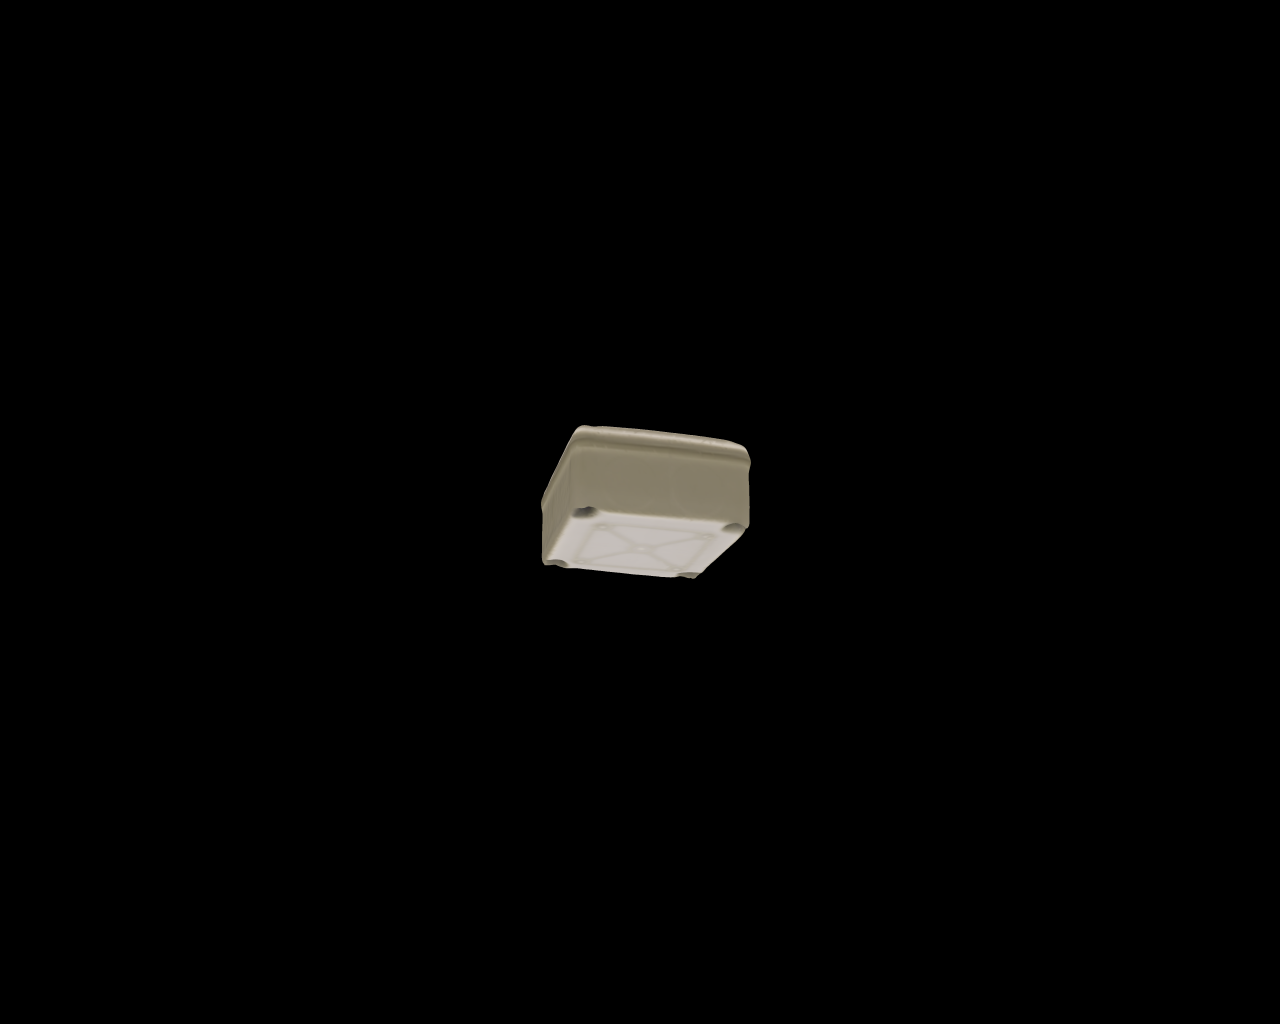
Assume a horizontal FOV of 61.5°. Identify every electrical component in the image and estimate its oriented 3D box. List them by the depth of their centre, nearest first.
[{"bbox_3d":[0.001,-0.003,0.650,0.109,0.056,0.108,6,-23,-14],"label":"electrical component"}]
